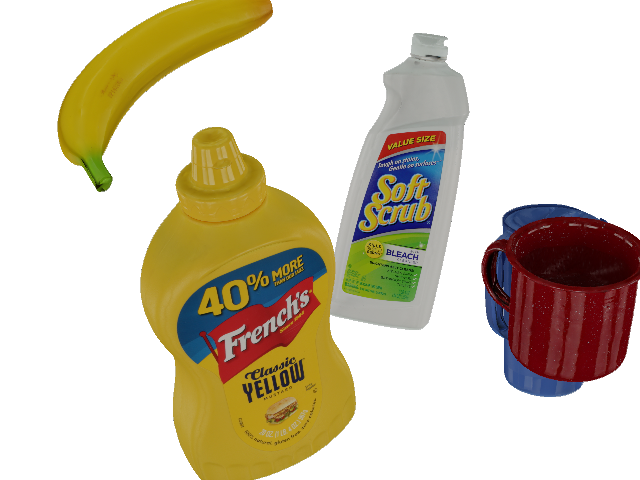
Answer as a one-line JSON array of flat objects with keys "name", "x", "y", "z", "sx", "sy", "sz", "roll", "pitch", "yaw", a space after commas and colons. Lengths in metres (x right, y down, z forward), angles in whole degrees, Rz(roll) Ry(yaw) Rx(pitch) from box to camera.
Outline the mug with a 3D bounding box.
[{"name": "mug", "x": 0.161, "y": 0.038, "z": 0.730, "sx": 0.117, "sy": 0.081, "sz": 0.093, "roll": 21, "pitch": 39, "yaw": 33}]

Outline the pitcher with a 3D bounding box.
[{"name": "pitcher", "x": 0.295, "y": 0.082, "z": 1.416, "sx": 0.149, "sy": 0.243, "sz": 0.145, "roll": 4, "pitch": 21, "yaw": 12}]

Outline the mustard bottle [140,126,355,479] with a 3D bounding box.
[{"name": "mustard bottle", "x": -0.037, "y": 0.030, "z": 0.526, "sx": 0.096, "sy": 0.191, "sz": 0.058, "roll": -21, "pitch": 37, "yaw": -17}]

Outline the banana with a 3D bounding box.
[{"name": "banana", "x": -0.107, "y": -0.106, "z": 0.677, "sx": 0.069, "sy": 0.197, "sz": 0.037, "roll": 31, "pitch": -33, "yaw": 7}]

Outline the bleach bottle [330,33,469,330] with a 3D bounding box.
[{"name": "bleach bottle", "x": 0.068, "y": -0.053, "z": 0.925, "sx": 0.102, "sy": 0.251, "sz": 0.068, "roll": 10, "pitch": 16, "yaw": 8}]
